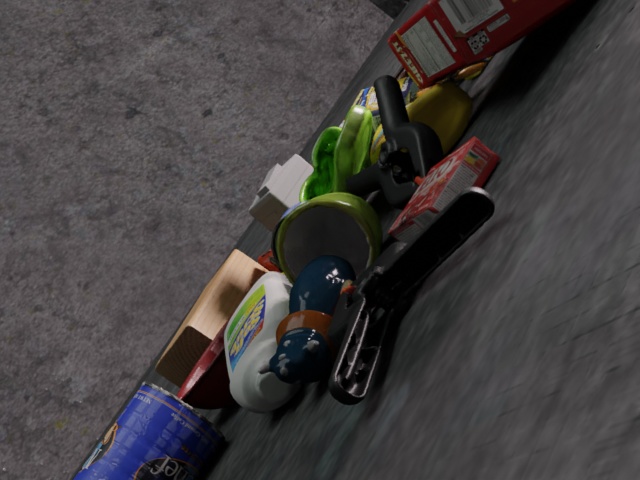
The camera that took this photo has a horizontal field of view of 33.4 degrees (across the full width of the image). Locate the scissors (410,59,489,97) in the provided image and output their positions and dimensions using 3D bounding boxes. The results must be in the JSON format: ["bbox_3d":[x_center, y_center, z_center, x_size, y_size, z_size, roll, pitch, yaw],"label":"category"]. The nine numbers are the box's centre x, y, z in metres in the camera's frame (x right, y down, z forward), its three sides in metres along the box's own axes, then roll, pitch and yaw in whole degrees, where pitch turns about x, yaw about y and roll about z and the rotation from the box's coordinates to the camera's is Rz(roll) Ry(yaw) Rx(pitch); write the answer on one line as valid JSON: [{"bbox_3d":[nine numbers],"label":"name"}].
[{"bbox_3d":[0.155,-0.180,1.181,0.096,0.016,0.201,-25,-2,23],"label":"scissors"}]

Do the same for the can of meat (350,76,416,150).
[{"bbox_3d":[0.086,-0.151,1.257,0.084,0.057,0.102,-12,27,26],"label":"can of meat"}]

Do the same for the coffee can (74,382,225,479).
[{"bbox_3d":[-0.175,0.227,1.054,0.140,0.103,0.103,-55,6,-20],"label":"coffee can"}]

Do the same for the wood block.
[{"bbox_3d":[-0.126,0.111,1.391,0.091,0.090,0.206,-51,7,29],"label":"wood block"}]

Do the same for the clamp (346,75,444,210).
[{"bbox_3d":[0.068,-0.068,0.976,0.171,0.039,0.120,-115,34,-57],"label":"clamp"}]

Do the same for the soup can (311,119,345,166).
[{"bbox_3d":[0.036,-0.122,1.575,0.102,0.068,0.068,-54,6,-4],"label":"soup can"}]

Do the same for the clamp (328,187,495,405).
[{"bbox_3d":[0.040,0.048,0.760,0.164,0.036,0.210,-54,5,-15],"label":"clamp"}]

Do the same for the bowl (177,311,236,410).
[{"bbox_3d":[-0.096,0.135,1.201,0.162,0.055,0.162,-52,6,8],"label":"bowl"}]

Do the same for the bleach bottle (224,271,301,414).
[{"bbox_3d":[-0.044,0.098,0.996,0.102,0.068,0.251,-54,9,2],"label":"bleach bottle"}]

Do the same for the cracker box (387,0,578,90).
[{"bbox_3d":[0.162,-0.216,0.986,0.164,0.072,0.214,-33,5,-3],"label":"cracker box"}]

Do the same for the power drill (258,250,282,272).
[{"bbox_3d":[-0.006,-0.028,1.421,0.187,0.057,0.184,-53,6,-2],"label":"power drill"}]

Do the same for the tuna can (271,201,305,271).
[{"bbox_3d":[-0.008,0.001,1.141,0.086,0.086,0.033,-50,5,25],"label":"tuna can"}]

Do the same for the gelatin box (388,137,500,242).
[{"bbox_3d":[0.096,-0.035,0.841,0.073,0.030,0.089,-55,7,-19],"label":"gelatin box"}]

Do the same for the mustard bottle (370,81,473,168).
[{"bbox_3d":[0.096,-0.109,1.117,0.096,0.058,0.192,-52,6,-5],"label":"mustard bottle"}]

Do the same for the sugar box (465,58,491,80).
[{"bbox_3d":[0.189,-0.280,1.217,0.176,0.093,0.048,-54,7,-11],"label":"sugar box"}]
